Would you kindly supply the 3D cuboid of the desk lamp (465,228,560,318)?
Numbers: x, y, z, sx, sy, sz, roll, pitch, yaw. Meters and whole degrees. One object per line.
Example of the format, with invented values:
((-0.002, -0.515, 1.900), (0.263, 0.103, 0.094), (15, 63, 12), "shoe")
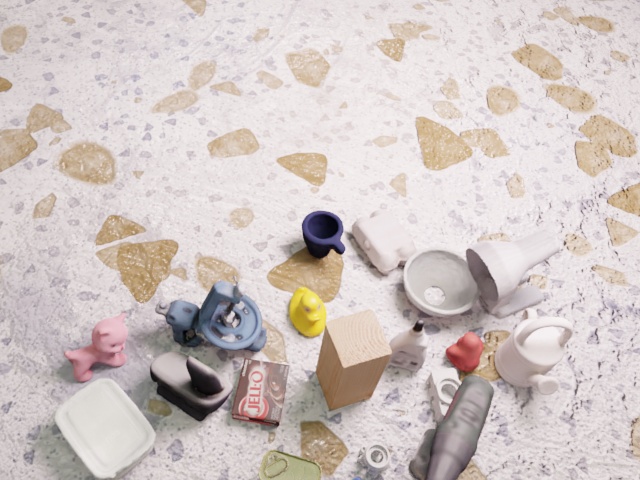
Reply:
((0.390, 0.065, 1.183), (0.203, 0.213, 0.117), (-18, 59, -18), "desk lamp")

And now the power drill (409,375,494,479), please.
((0.217, 0.347, 0.966), (0.075, 0.208, 0.230), (28, 56, 13), "power drill")

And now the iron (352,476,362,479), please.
((0.043, 0.484, 0.890), (0.118, 0.141, 0.258), (13, 54, 3), "iron")

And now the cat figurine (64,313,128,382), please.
((-0.407, 0.192, 1.058), (0.128, 0.118, 0.067), (-25, 61, -22), "cat figurine")

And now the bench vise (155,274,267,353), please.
((-0.201, 0.142, 1.055), (0.207, 0.220, 0.121), (-4, 55, -9), "bench vise")

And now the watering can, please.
((0.418, 0.209, 1.096), (0.101, 0.194, 0.172), (-13, 57, -15), "watering can")

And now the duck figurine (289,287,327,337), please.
((-0.023, 0.134, 1.164), (0.078, 0.086, 0.104), (-13, 57, -15), "duck figurine")

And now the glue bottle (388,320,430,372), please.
((0.174, 0.196, 1.090), (0.078, 0.173, 0.037), (16, 55, 5), "glue bottle")

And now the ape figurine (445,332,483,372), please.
((0.293, 0.215, 1.140), (0.078, 0.092, 0.076), (0, 55, -6), "ape figurine")

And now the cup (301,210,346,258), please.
((0.012, 0.004, 1.254), (0.092, 0.095, 0.117), (-33, 64, -26), "cup")

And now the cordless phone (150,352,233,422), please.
((-0.232, 0.231, 1.010), (0.147, 0.185, 0.094), (25, 56, 11), "cordless phone")

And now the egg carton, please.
((0.142, 0.002, 1.287), (0.107, 0.069, 0.150), (-24, 61, -21), "egg carton")

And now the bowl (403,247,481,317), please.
((0.253, 0.102, 1.226), (0.167, 0.075, 0.167), (3, 55, -4), "bowl")
